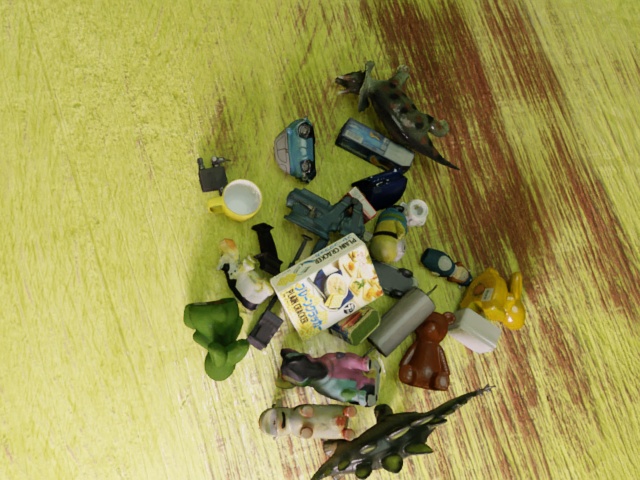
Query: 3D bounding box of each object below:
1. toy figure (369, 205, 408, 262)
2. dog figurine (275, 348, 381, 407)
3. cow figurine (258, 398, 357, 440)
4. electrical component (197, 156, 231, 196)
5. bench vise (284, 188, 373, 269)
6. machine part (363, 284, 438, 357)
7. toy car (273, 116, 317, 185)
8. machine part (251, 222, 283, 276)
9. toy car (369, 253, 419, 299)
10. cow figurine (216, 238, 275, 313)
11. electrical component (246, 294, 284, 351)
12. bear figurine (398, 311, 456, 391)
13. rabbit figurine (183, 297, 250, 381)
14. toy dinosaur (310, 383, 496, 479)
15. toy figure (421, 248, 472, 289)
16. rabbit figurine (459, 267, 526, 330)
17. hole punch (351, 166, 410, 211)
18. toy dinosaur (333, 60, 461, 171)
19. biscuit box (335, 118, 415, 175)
[{"bbox_3d":[0.169,-0.015,1.313,0.089,0.082,0.180,-9,38,16],"label":"toy figure"},{"bbox_3d":[0.014,0.298,1.191,0.219,0.191,0.108,4,74,19],"label":"dog figurine"},{"bbox_3d":[-0.034,0.379,1.134,0.195,0.127,0.085,6,73,-18],"label":"cow figurine"},{"bbox_3d":[-0.244,-0.150,1.261,0.078,0.045,0.102,-5,76,-21],"label":"electrical component"},{"bbox_3d":[-0.002,-0.004,1.257,0.223,0.129,0.240,28,90,-7],"label":"bench vise"},{"bbox_3d":[0.189,0.191,1.263,0.243,0.079,0.079,-43,91,-9],"label":"machine part"},{"bbox_3d":[-0.062,-0.218,1.318,0.103,0.109,0.161,-1,86,6],"label":"toy car"},{"bbox_3d":[-0.122,0.020,1.229,0.084,0.039,0.139,30,36,-46],"label":"machine part"},{"bbox_3d":[0.146,0.087,1.314,0.202,0.056,0.073,23,76,-9],"label":"toy car"},{"bbox_3d":[-0.179,0.078,1.203,0.098,0.068,0.167,-43,89,16],"label":"cow figurine"},{"bbox_3d":[-0.114,0.183,1.194,0.048,0.075,0.119,36,65,-4],"label":"electrical component"},{"bbox_3d":[0.257,0.250,1.264,0.120,0.132,0.196,12,76,12],"label":"bear figurine"},{"bbox_3d":[-0.204,0.214,1.128,0.121,0.159,0.170,-7,92,-29],"label":"rabbit figurine"},{"bbox_3d":[0.164,0.420,1.147,0.471,0.198,0.105,-26,87,-21],"label":"toy dinosaur"},{"bbox_3d":[0.331,0.075,1.376,0.154,0.058,0.064,29,107,-10],"label":"toy figure"},{"bbox_3d":[0.461,0.158,1.379,0.173,0.122,0.162,37,57,-20],"label":"rabbit figurine"},{"bbox_3d":[0.155,-0.126,1.349,0.142,0.116,0.092,-16,88,-21],"label":"hole punch"},{"bbox_3d":[0.206,-0.319,1.385,0.192,0.131,0.405,-33,79,-40],"label":"toy dinosaur"},{"bbox_3d":[0.143,-0.239,1.401,0.203,0.063,0.059,26,69,-9],"label":"biscuit box"}]
